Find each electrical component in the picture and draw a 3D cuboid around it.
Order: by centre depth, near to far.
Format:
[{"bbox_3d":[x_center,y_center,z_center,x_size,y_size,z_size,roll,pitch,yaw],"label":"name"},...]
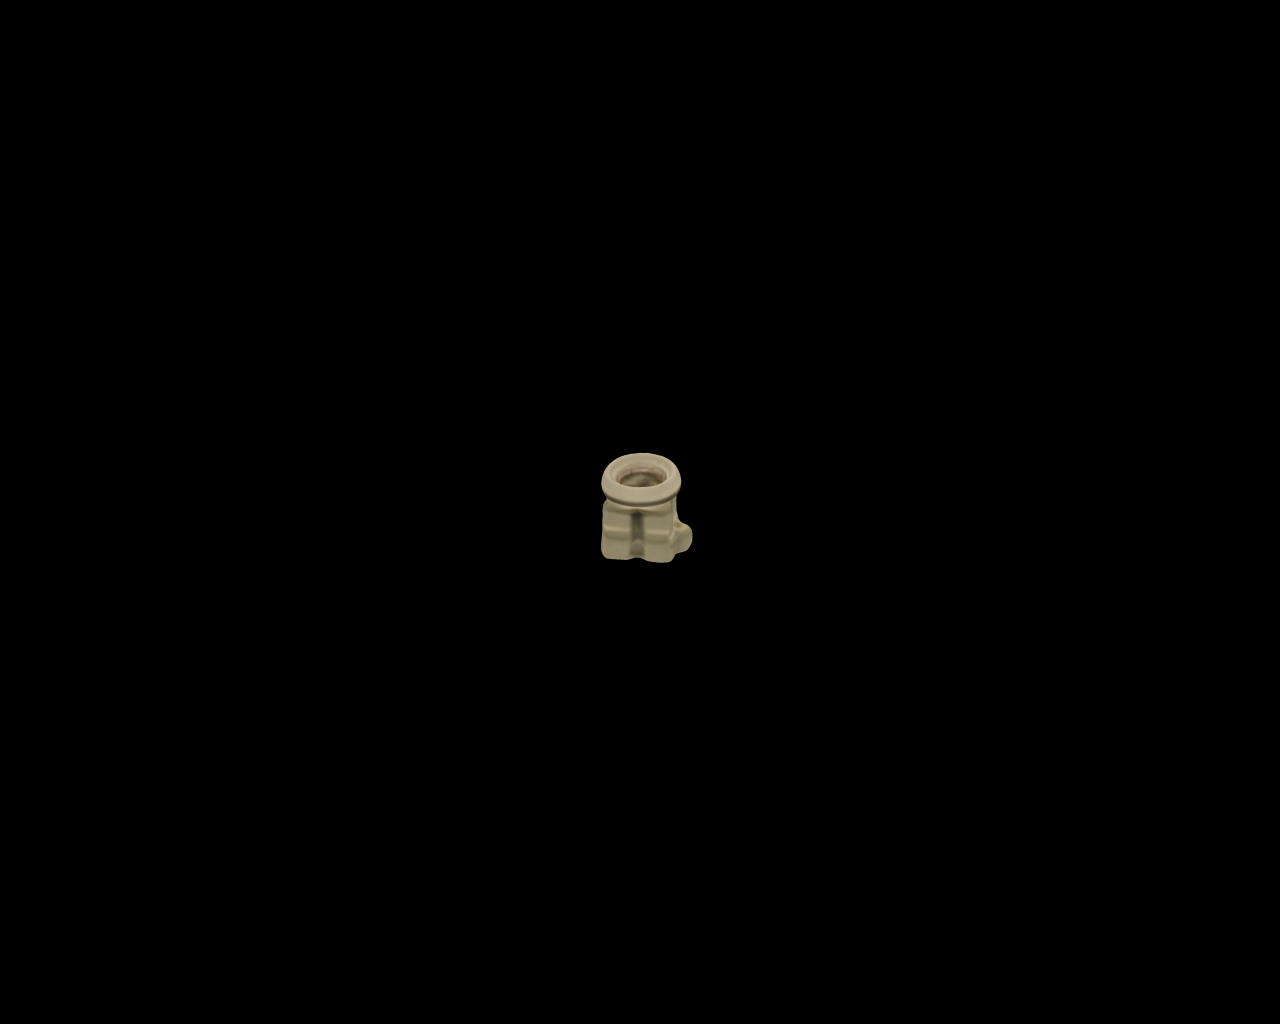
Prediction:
[{"bbox_3d":[0.001,-0.003,0.650,0.066,0.055,0.048,3,32,5],"label":"electrical component"}]
